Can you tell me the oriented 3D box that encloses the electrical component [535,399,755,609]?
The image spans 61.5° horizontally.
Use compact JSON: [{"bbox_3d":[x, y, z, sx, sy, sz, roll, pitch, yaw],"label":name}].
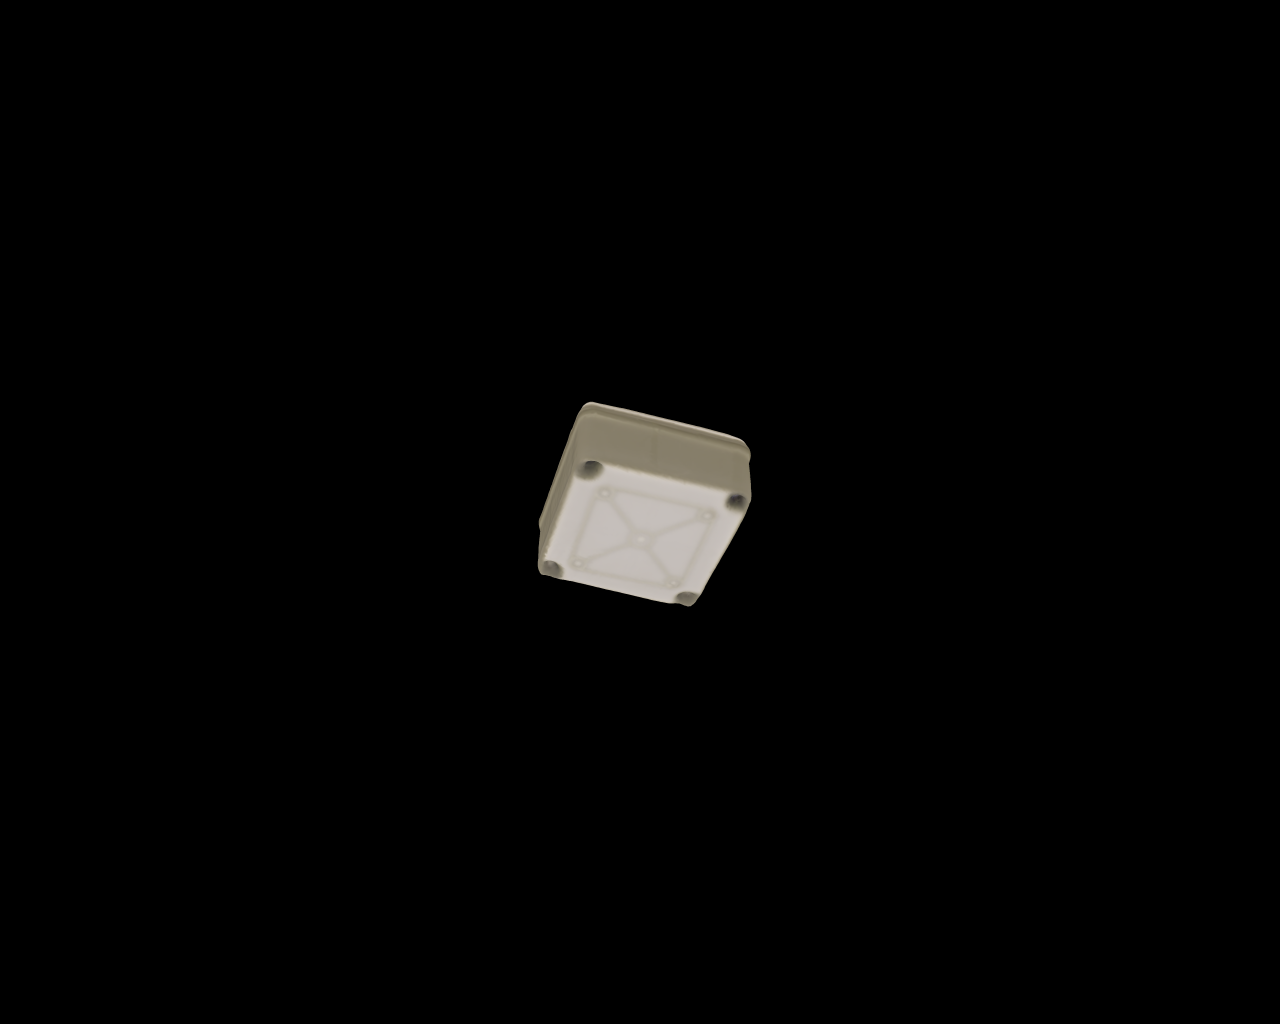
[{"bbox_3d":[0.001,-0.003,0.650,0.109,0.056,0.108,13,-47,-12],"label":"electrical component"}]
